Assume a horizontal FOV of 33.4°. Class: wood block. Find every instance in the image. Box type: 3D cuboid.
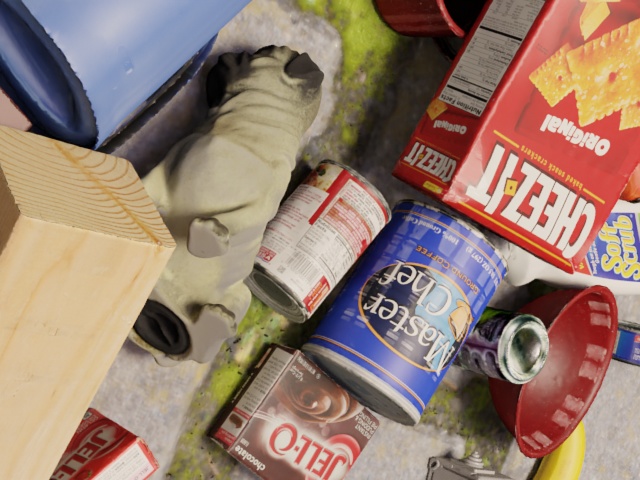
[{"bbox_3d":[-0.174,0.053,0.590,0.090,0.091,0.206,14,117,-38],"label":"wood block"}]

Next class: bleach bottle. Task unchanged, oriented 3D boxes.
[{"bbox_3d":[0.238,0.009,0.958,0.250,0.068,0.102,-3,100,-34],"label":"bleach bottle"}]

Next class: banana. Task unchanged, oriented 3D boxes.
[{"bbox_3d":[0.196,0.235,0.982,0.069,0.037,0.197,38,74,-17],"label":"banana"}]

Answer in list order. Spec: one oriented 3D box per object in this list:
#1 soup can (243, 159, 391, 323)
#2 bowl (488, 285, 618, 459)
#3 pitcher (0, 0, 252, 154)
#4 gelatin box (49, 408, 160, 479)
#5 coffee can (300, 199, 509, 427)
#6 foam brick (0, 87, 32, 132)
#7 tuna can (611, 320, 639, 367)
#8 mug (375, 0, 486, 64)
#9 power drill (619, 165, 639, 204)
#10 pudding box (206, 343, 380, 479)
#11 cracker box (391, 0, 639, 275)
[{"bbox_3d":[-0.005,0.001,0.772,0.102,0.069,0.068,-50,123,-18],"label":"soup can"},{"bbox_3d":[0.195,0.106,0.929,0.161,0.055,0.162,-28,130,-40],"label":"bowl"},{"bbox_3d":[-0.098,-0.166,0.649,0.242,0.149,0.145,-45,106,-26],"label":"pitcher"},{"bbox_3d":[-0.158,0.153,0.682,0.089,0.073,0.030,-41,119,-24],"label":"gelatin box"},{"bbox_3d":[0.064,0.055,0.810,0.102,0.103,0.140,43,72,-33],"label":"coffee can"},{"bbox_3d":[-0.210,-0.068,0.603,0.051,0.078,0.053,-51,123,-20],"label":"foam brick"},{"bbox_3d":[0.306,0.100,1.006,0.085,0.086,0.034,10,94,-37],"label":"tuna can"},{"bbox_3d":[0.098,-0.184,0.807,0.093,0.082,0.117,-37,117,-26],"label":"mug"},{"bbox_3d":[0.205,-0.114,0.883,0.187,0.057,0.184,11,100,-17],"label":"power drill"},{"bbox_3d":[-0.018,0.144,0.805,0.113,0.039,0.090,44,73,-32],"label":"pudding box"},{"bbox_3d":[0.175,-0.101,0.786,0.164,0.072,0.214,25,96,-37],"label":"cracker box"}]
